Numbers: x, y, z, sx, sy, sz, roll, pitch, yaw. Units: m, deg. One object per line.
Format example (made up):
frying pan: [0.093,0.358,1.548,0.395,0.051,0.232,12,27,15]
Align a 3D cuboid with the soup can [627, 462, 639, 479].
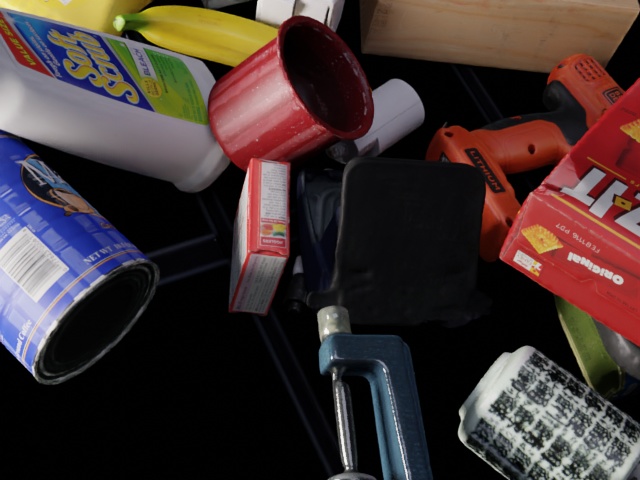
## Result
soup can: [0.248,0.176,0.678,0.068,0.068,0.102,-22,64,-22]

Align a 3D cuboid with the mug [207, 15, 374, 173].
mug: [-0.015,-0.094,0.743,0.117,0.082,0.093,-1,68,-51]

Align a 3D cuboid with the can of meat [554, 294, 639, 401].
can of meat: [0.223,0.058,0.753,0.083,0.057,0.102,-11,61,-15]

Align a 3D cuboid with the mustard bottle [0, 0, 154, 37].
mustard bottle: [-0.156,-0.221,0.829,0.096,0.058,0.191,36,73,16]

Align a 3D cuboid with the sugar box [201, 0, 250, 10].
sugar box: [-0.088,-0.282,0.911,0.093,0.048,0.176,-19,63,-21]

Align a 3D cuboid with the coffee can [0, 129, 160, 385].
coffee can: [-0.187,0.008,0.681,0.140,0.103,0.102,41,60,15]

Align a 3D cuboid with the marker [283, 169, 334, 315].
marker: [-0.005,0.001,0.768,0.020,0.020,0.121,16,58,-1]

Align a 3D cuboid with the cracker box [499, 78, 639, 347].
cracker box: [0.246,-0.022,0.706,0.164,0.072,0.213,33,49,19]

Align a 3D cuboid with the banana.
banana: [-0.055,-0.142,0.815,0.197,0.037,0.069,15,35,-2]

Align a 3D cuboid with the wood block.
wood block: [0.142,-0.203,0.879,0.206,0.090,0.091,4,58,-9]

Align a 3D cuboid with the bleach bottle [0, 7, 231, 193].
bleach bottle: [-0.175,-0.099,0.698,0.250,0.068,0.102,9,48,-45]

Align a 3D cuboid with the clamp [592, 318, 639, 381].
clamp: [0.239,0.084,0.682,0.171,0.039,0.120,30,46,17]

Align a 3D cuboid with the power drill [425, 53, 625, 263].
power drill: [0.188,-0.050,0.814,0.187,0.057,0.184,-21,61,-24]

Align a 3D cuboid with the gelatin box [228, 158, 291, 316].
gelatin box: [-0.040,0.000,0.721,0.030,0.089,0.073,6,58,-10]
